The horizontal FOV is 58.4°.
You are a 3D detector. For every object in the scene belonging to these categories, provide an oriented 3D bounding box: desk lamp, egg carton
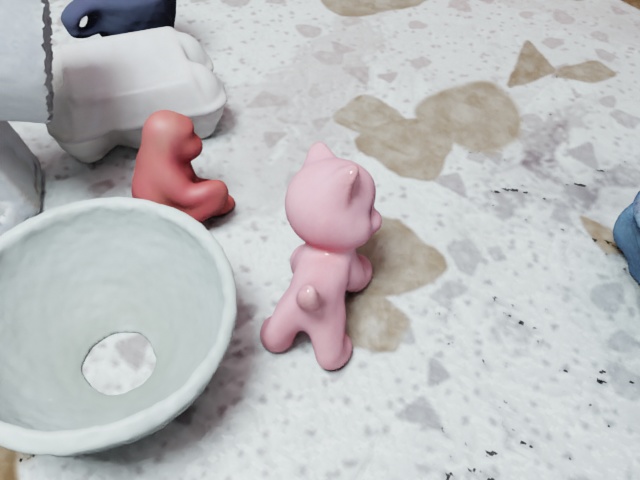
[{"bbox_3d":[-0.256,-0.096,0.378,0.203,0.214,0.117,-11,53,-11],"label":"desk lamp"},{"bbox_3d":[-0.162,-0.128,0.499,0.150,0.069,0.107,-17,55,-15],"label":"egg carton"}]

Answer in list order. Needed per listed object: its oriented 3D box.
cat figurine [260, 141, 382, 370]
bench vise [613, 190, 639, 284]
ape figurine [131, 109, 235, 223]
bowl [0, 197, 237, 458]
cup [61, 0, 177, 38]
[{"bbox_3d":[0.003,0.001,0.375,0.067,0.118,0.128,11,52,6],"label":"cat figurine"},{"bbox_3d":[0.275,0.007,0.319,0.122,0.220,0.207,-20,56,-17],"label":"bench vise"},{"bbox_3d":[-0.108,-0.057,0.432,0.076,0.092,0.077,-17,55,-15],"label":"ape figurine"},{"bbox_3d":[-0.132,0.058,0.352,0.167,0.075,0.167,1,52,-2],"label":"bowl"},{"bbox_3d":[-0.183,-0.199,0.538,0.091,0.095,0.118,27,56,18],"label":"cup"}]
